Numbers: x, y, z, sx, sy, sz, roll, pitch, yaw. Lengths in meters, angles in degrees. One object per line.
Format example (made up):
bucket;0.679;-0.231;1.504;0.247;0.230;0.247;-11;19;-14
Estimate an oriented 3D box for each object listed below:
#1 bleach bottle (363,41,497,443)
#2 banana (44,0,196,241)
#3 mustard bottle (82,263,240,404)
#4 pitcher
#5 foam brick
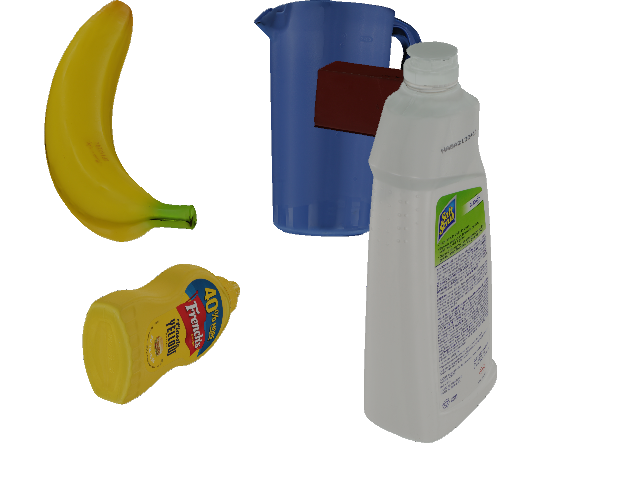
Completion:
bleach bottle;0.070;-0.001;0.660;0.068;0.251;0.102;18;36;30
banana;-0.122;-0.064;0.602;0.069;0.198;0.037;-15;-39;-9
mustard bottle;-0.137;0.074;0.998;0.058;0.096;0.191;11;21;29
pitcher;0.017;-0.129;1.132;0.149;0.243;0.144;5;7;21
foam brick;0.039;-0.119;0.902;0.078;0.051;0.053;11;20;18
